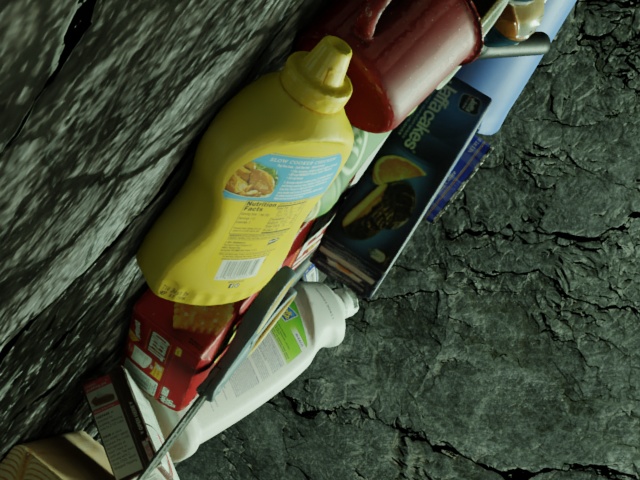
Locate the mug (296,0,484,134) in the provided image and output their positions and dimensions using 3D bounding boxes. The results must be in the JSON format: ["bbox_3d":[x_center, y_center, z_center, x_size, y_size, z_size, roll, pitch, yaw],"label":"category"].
[{"bbox_3d":[0.041,-0.124,0.648,0.081,0.093,0.117,-46,169,-18],"label":"mug"}]

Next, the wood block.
[{"bbox_3d":[-0.207,0.216,0.842,0.091,0.090,0.206,-52,176,-6],"label":"wood block"}]

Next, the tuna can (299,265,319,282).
[{"bbox_3d":[-0.047,0.037,1.111,0.086,0.086,0.033,-54,174,33],"label":"tuna can"}]

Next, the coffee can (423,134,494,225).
[{"bbox_3d":[0.093,-0.098,1.106,0.103,0.140,0.103,-51,176,-5],"label":"coffee can"}]

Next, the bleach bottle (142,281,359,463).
[{"bbox_3d":[-0.057,0.108,0.999,0.250,0.102,0.068,-24,175,-38],"label":"bleach bottle"}]

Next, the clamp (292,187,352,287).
[{"bbox_3d":[-0.007,0.001,1.018,0.171,0.039,0.120,-34,-151,-1],"label":"clamp"}]

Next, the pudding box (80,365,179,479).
[{"bbox_3d":[-0.145,0.158,0.836,0.039,0.090,0.113,-23,156,-9],"label":"pudding box"}]

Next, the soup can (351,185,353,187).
[{"bbox_3d":[0.010,-0.044,1.169,0.102,0.068,0.068,-56,175,38],"label":"soup can"}]

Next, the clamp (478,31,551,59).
[{"bbox_3d":[0.142,-0.194,1.077,0.165,0.036,0.209,-7,-177,18],"label":"clamp"}]

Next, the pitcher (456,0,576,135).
[{"bbox_3d":[0.209,-0.258,1.242,0.144,0.149,0.243,-22,151,-50],"label":"pitcher"}]

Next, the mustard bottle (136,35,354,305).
[{"bbox_3d":[-0.033,-0.042,0.637,0.096,0.058,0.192,-3,140,-40],"label":"mustard bottle"}]

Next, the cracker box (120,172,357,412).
[{"bbox_3d":[-0.066,0.025,0.866,0.213,0.072,0.164,-51,176,-27],"label":"cracker box"}]

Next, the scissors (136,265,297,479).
[{"bbox_3d":[-0.070,0.091,0.766,0.201,0.016,0.096,-50,170,-39],"label":"scissors"}]
